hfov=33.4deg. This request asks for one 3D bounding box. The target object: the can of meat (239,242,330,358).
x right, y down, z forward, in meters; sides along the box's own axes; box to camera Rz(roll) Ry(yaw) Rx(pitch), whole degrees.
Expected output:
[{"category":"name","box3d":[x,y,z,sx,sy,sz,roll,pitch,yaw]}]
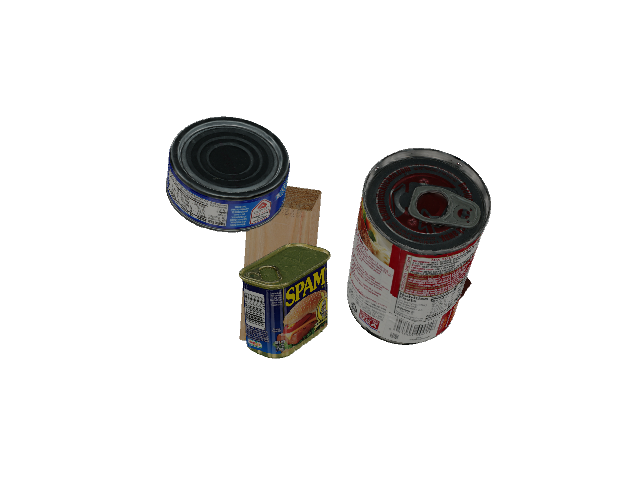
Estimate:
[{"category":"can of meat","box3d":[-0.034,0.061,1.081,0.058,0.084,0.101,15,28,32]}]

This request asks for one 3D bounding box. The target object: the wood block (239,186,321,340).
[{"category":"wood block","box3d":[-0.057,0.034,1.494,0.090,0.206,0.090,8,22,6]}]

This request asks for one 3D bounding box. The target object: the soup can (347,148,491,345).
[{"category":"soup can","box3d":[0.052,0.007,0.598,0.068,0.068,0.102,0,-34,-5]}]

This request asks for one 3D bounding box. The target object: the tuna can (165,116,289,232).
[{"category":"tuna can","box3d":[-0.065,-0.048,0.748,0.086,0.086,0.034,0,-43,-12]}]

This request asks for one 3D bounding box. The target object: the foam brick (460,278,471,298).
[{"category":"foam brick","box3d":[0.075,0.028,0.875,0.051,0.078,0.052,-34,6,37]}]
